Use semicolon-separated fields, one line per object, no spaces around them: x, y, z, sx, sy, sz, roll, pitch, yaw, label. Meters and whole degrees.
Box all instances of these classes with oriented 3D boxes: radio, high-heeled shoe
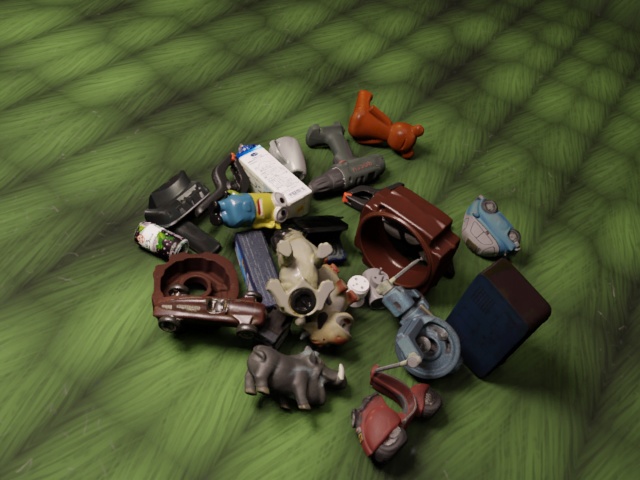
0.321;0.153;1.006;0.073;0.229;0.131;-26;61;-27;radio
0.194;0.005;1.243;0.086;0.145;0.248;-34;91;-42;high-heeled shoe

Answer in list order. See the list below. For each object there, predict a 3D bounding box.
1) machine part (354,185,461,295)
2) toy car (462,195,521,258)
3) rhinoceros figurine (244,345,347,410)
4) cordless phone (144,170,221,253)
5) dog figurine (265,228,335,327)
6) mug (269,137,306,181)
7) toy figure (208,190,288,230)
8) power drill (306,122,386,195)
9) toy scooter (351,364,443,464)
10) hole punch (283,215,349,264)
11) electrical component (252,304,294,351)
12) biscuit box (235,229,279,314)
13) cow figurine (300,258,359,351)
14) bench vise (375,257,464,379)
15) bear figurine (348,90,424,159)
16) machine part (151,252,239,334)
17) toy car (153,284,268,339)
0.175;0.005;1.125;0.202;0.200;0.087;39;55;22;machine part
0.390;-0.015;1.269;0.103;0.109;0.162;-31;71;-7;toy car
-0.042;0.238;0.937;0.190;0.073;0.112;21;62;-24;rhinoceros figurine
-0.275;-0.052;1.181;0.184;0.088;0.146;36;48;5;cordless phone
-0.048;0.065;1.038;0.121;0.190;0.172;15;90;-11;dog figurine
-0.078;-0.196;1.322;0.081;0.109;0.107;-31;57;11;mug
-0.151;-0.067;1.142;0.180;0.082;0.089;-9;27;-33;toy figure
0.038;-0.210;1.375;0.232;0.085;0.207;-14;49;-23;power drill
0.117;0.291;0.942;0.135;0.075;0.184;40;50;23;toy scooter
-0.002;-0.004;1.188;0.142;0.092;0.116;-7;20;-14;hole punch
-0.098;0.186;0.994;0.048;0.074;0.119;28;52;14;electrical component
-0.123;0.069;1.101;0.063;0.059;0.203;-9;52;-19;biscuit box
0.007;0.127;1.049;0.127;0.085;0.195;-40;43;8;cow figurine
0.176;0.168;0.990;0.223;0.129;0.240;61;20;4;bench vise
0.180;-0.312;1.471;0.196;0.120;0.132;14;44;-2;bear figurine
-0.243;0.100;1.052;0.179;0.056;0.179;7;47;-7;machine part
-0.195;0.124;0.958;0.202;0.053;0.089;7;48;-1;toy car
